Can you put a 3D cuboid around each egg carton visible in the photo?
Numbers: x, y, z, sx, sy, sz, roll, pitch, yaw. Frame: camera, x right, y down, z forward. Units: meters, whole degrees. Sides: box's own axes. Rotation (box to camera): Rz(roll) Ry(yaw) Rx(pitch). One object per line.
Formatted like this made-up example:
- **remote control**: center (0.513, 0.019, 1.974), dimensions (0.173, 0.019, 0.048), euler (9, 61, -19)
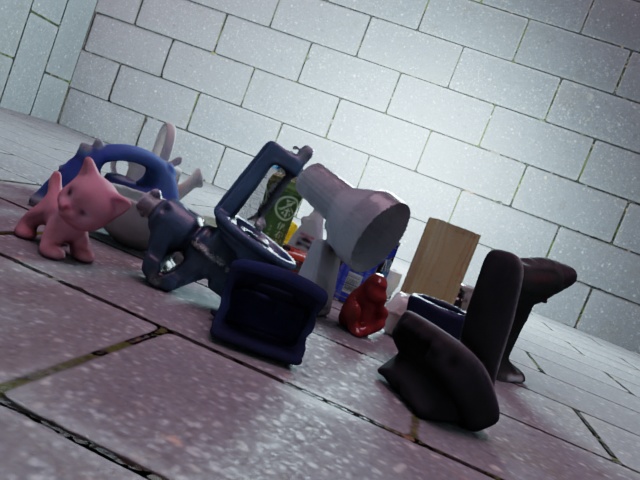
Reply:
- **egg carton**: center (0.172, 0.136, 0.942), dimensions (0.107, 0.069, 0.151), euler (24, 6, 36)

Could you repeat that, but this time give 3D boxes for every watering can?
- **watering can**: center (-0.321, -0.138, 1.142), dimensions (0.100, 0.194, 0.174), euler (25, 6, 40)

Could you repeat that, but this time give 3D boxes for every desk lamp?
- **desk lamp**: center (0.008, 0.003, 0.847), dimensions (0.202, 0.213, 0.118), euler (24, 5, 32)

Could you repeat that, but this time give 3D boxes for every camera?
- **camera**: center (0.296, 0.139, 1.273), dimensions (0.137, 0.101, 0.143), euler (21, 4, -5)

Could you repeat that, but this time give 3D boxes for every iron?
- **iron**: center (-0.336, -0.099, 0.950), dimensions (0.118, 0.141, 0.259), euler (24, 5, 33)

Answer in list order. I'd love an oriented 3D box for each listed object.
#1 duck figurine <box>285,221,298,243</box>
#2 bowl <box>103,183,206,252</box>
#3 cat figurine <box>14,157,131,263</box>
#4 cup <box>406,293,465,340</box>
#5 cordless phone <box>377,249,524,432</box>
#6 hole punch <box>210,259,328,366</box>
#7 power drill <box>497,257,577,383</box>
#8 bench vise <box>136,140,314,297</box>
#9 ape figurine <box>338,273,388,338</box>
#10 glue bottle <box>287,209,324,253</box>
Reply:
- **duck figurine**: center (-0.079, -0.005, 1.363), dimensions (0.104, 0.086, 0.078), euler (23, 5, 29)
- **bowl**: center (-0.259, -0.025, 0.847), dimensions (0.167, 0.075, 0.167), euler (21, 4, -1)
- **cat figurine**: center (-0.278, -0.039, 0.653), dimensions (0.127, 0.118, 0.067), euler (24, 5, 34)
- **cup**: center (0.153, 0.130, 0.759), dimensions (0.091, 0.095, 0.118), euler (25, 6, 40)
- **cordless phone**: center (0.149, 0.092, 0.615), dimensions (0.094, 0.185, 0.147), euler (19, 5, -27)
- **hole punch**: center (-0.054, 0.066, 0.598), dimensions (0.109, 0.091, 0.101), euler (21, 4, -6)
- **power drill**: center (0.325, 0.121, 0.931), dimensions (0.231, 0.208, 0.075), euler (17, 6, -44)
- **bench vise**: center (-0.104, -0.029, 0.676), dimensions (0.208, 0.220, 0.121), euler (19, 5, -20)
- **ape figurine**: center (0.070, 0.093, 0.843), dimensions (0.078, 0.092, 0.076), euler (19, 5, -19)
- **glue bottle**: center (-0.020, -0.018, 1.229), dimensions (0.078, 0.173, 0.037), euler (22, 5, 8)
